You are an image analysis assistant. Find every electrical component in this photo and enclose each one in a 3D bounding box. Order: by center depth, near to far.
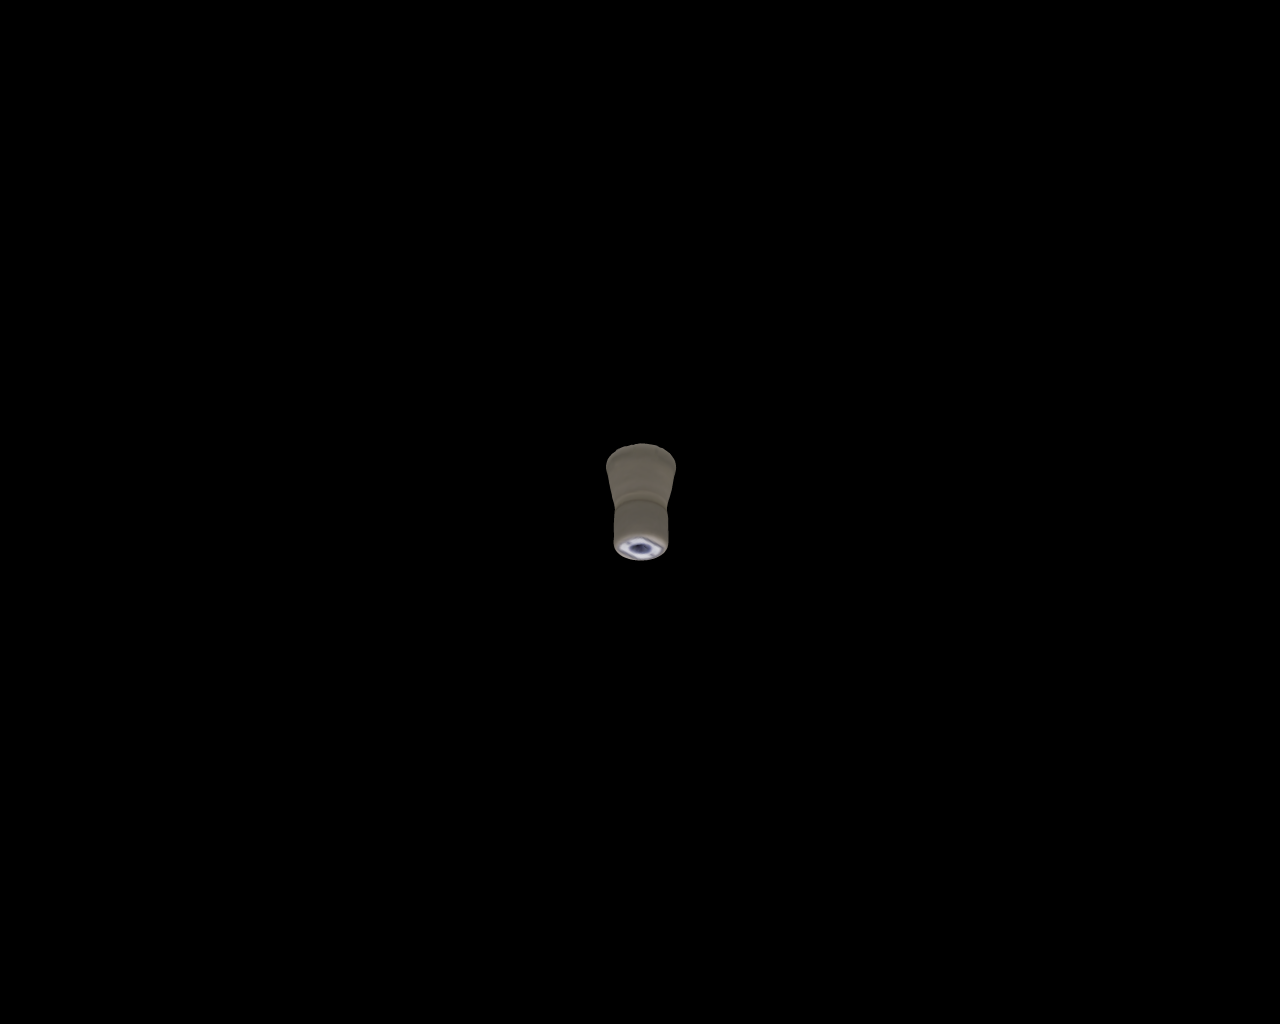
[{"bbox_3d":[0.001,-0.003,0.650,0.044,0.065,0.044,0,-33,0],"label":"electrical component"}]
